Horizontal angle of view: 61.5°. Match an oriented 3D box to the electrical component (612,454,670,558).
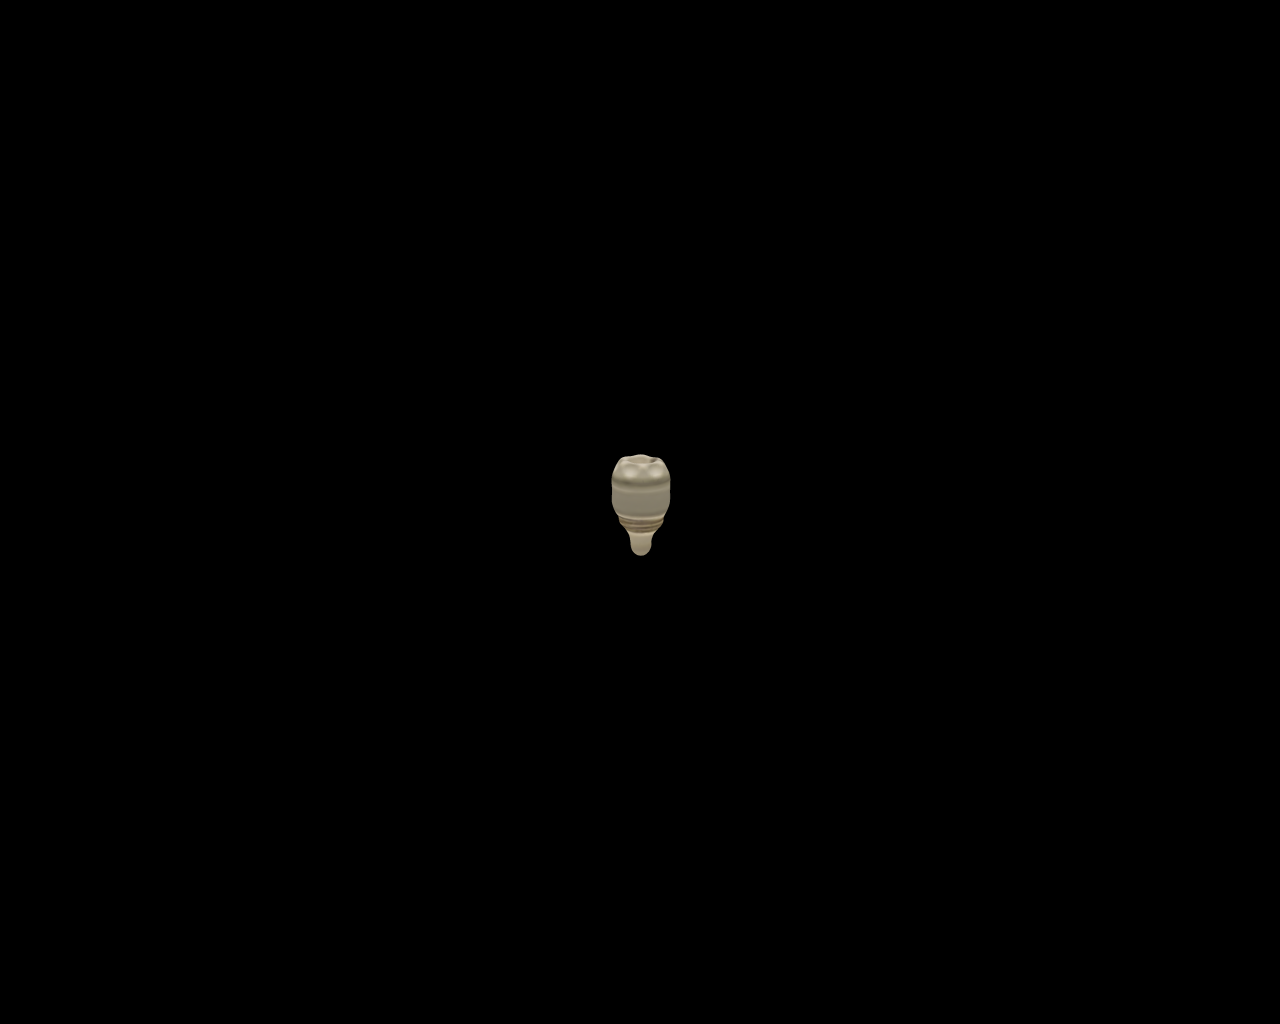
[{"bbox_3d":[0.001,-0.003,0.650,0.035,0.061,0.035,0,17,0],"label":"electrical component"}]
